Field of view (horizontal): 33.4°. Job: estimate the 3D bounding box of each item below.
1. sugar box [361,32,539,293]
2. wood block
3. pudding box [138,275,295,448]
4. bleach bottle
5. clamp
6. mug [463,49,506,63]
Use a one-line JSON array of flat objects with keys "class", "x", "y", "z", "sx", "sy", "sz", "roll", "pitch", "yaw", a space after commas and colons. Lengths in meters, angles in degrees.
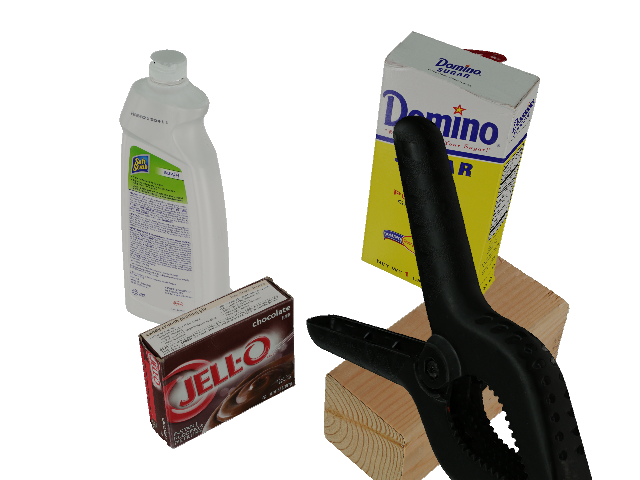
[{"class": "sugar box", "x": 0.082, "y": -0.043, "z": 0.715, "sx": 0.093, "sy": 0.176, "sz": 0.048, "roll": 24, "pitch": 48, "yaw": 21}, {"class": "wood block", "x": 0.108, "y": 0.110, "z": 0.913, "sx": 0.205, "sy": 0.090, "sz": 0.091, "roll": -33, "pitch": 53, "yaw": -30}, {"class": "pudding box", "x": -0.073, "y": 0.088, "z": 0.776, "sx": 0.113, "sy": 0.090, "sz": 0.039, "roll": -26, "pitch": 46, "yaw": -29}, {"class": "bleach bottle", "x": -0.124, "y": -0.042, "z": 0.933, "sx": 0.103, "sy": 0.251, "sz": 0.068, "roll": 12, "pitch": 33, "yaw": 12}, {"class": "clamp", "x": 0.069, "y": 0.050, "z": 0.531, "sx": 0.036, "sy": 0.165, "sz": 0.210, "roll": -10, "pitch": 43, "yaw": -32}, {"class": "mug", "x": 0.132, "y": -0.127, "z": 0.969, "sx": 0.117, "sy": 0.081, "sz": 0.093, "roll": 4, "pitch": 18, "yaw": 11}]
